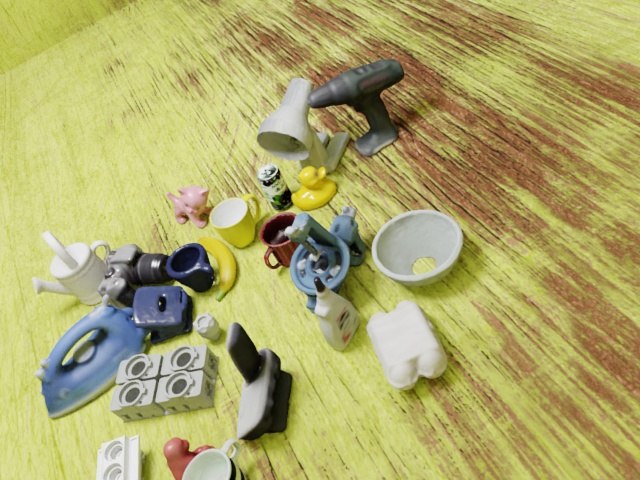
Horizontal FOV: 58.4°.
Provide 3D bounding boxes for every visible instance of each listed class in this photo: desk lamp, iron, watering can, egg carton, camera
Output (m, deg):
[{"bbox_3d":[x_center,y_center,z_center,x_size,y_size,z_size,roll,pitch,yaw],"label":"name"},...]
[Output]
[{"bbox_3d":[-0.039,-0.245,1.306,0.117,0.214,0.203,5,53,28],"label":"desk lamp"},{"bbox_3d":[-0.469,0.228,1.132,0.118,0.142,0.259,29,66,39],"label":"iron"},{"bbox_3d":[-0.556,0.060,1.283,0.100,0.195,0.173,12,57,32],"label":"watering can"},{"bbox_3d":[0.144,0.173,0.954,0.107,0.070,0.150,-25,45,2],"label":"egg carton"},{"bbox_3d":[-0.403,0.072,1.269,0.136,0.101,0.143,-2,50,23],"label":"camera"}]

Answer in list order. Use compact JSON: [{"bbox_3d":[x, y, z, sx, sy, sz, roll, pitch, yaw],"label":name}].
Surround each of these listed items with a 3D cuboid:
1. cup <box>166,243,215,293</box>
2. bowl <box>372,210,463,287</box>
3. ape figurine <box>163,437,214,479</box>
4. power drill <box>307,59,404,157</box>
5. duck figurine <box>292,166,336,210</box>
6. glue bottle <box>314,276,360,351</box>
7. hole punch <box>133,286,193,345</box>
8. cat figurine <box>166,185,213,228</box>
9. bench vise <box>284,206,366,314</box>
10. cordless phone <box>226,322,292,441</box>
[{"bbox_3d":[-0.253,0.070,1.208,0.117,0.095,0.092,14,58,33],"label":"cup"},{"bbox_3d":[0.185,0.027,1.063,0.167,0.075,0.167,-12,47,14],"label":"bowl"},{"bbox_3d":[-0.223,0.356,0.942,0.077,0.092,0.076,8,55,30],"label":"ape figurine"},{"bbox_3d":[0.097,-0.298,1.296,0.230,0.209,0.075,-35,46,-8],"label":"power drill"},{"bbox_3d":[-0.022,-0.123,1.281,0.104,0.086,0.077,-31,45,-4],"label":"duck figurine"},{"bbox_3d":[0.020,0.118,0.986,0.037,0.174,0.078,10,56,31],"label":"glue bottle"},{"bbox_3d":[-0.321,0.142,1.176,0.101,0.091,0.108,-20,46,7],"label":"hole punch"},{"bbox_3d":[-0.310,-0.092,1.360,0.127,0.118,0.067,9,55,30],"label":"cat figurine"},{"bbox_3d":[-0.001,0.005,1.064,0.121,0.220,0.207,-6,49,20],"label":"bench vise"},{"bbox_3d":[-0.121,0.232,0.940,0.094,0.185,0.147,-13,47,14],"label":"cordless phone"}]
